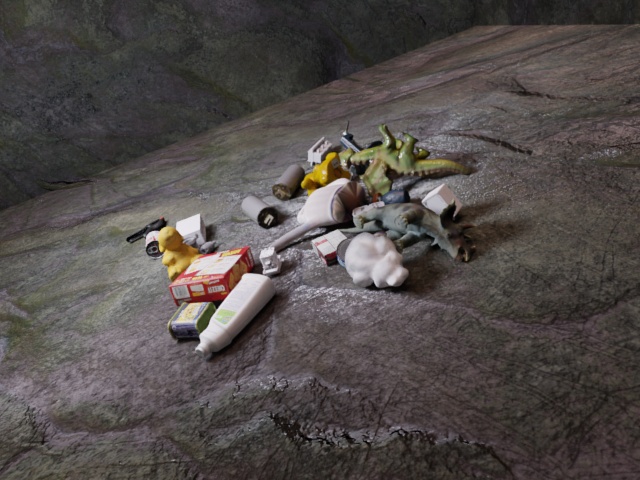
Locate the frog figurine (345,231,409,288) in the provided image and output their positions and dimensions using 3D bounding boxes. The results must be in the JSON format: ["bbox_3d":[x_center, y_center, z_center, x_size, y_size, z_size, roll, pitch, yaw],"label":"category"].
[{"bbox_3d":[0.129,0.059,1.211,0.136,0.121,0.163,-49,31,15],"label":"frog figurine"}]

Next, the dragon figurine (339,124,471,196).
[{"bbox_3d":[0.244,-0.219,1.645,0.413,0.120,0.244,29,80,20],"label":"dragon figurine"}]

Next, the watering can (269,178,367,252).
[{"bbox_3d":[0.005,-0.079,1.565,0.223,0.102,0.354,-5,37,49],"label":"watering can"}]
